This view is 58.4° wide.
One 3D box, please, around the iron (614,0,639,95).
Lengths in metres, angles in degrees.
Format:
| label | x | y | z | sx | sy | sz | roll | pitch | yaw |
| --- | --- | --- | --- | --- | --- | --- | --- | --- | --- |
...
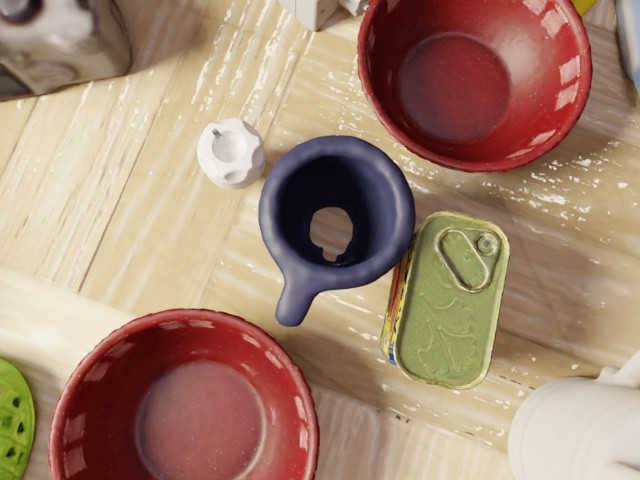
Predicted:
| label | x | y | z | sx | sy | sz | roll | pitch | yaw |
| --- | --- | --- | --- | --- | --- | --- | --- | --- | --- |
| iron | 0.287 | -0.208 | 0.387 | 0.118 | 0.141 | 0.258 | -5 | 83 | -3 |

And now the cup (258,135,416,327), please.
| label | x | y | z | sx | sy | sz | roll | pitch | yaw |
| --- | --- | --- | --- | --- | --- | --- | --- | --- | --- |
| cup | 0.003 | 0.001 | 0.368 | 0.091 | 0.095 | 0.118 | 24 | 82 | 1 |

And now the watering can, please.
| label | x | y | z | sx | sy | sz | roll | pitch | yaw |
| --- | --- | --- | --- | --- | --- | --- | --- | --- | --- |
| watering can | 0.185 | 0.142 | 0.308 | 0.101 | 0.194 | 0.173 | -6 | 83 | -3 |

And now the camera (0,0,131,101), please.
| label | x | y | z | sx | sy | sz | roll | pitch | yaw |
| --- | --- | --- | --- | --- | --- | --- | --- | --- | --- |
| camera | -0.216 | -0.175 | 0.378 | 0.143 | 0.101 | 0.137 | -11 | 83 | -4 |

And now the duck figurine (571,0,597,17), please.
| label | x | y | z | sx | sy | sz | roll | pitch | yaw |
| --- | --- | --- | --- | --- | --- | --- | --- | --- | --- |
| duck figurine | 0.185 | -0.216 | 0.411 | 0.077 | 0.086 | 0.105 | 17 | 82 | 0 |
